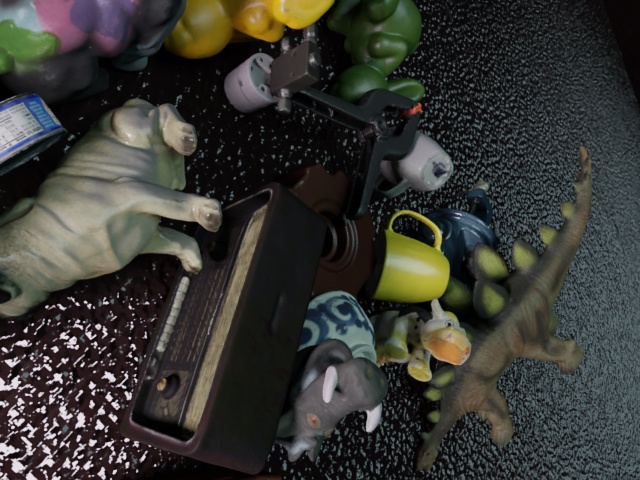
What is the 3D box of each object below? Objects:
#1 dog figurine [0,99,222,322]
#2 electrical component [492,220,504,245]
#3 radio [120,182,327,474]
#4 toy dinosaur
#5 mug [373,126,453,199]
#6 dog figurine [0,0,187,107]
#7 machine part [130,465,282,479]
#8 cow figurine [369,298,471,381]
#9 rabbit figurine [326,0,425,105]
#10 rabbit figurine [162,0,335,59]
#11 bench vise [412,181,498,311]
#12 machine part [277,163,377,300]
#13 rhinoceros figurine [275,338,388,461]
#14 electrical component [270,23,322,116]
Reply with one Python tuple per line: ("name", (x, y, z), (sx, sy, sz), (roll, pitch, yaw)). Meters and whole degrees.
("dog figurine", (-0.195, -0.035, 0.414), (0.190, 0.121, 0.172), (-10, 54, -31))
("electrical component", (0.279, -0.003, 0.937), (0.102, 0.045, 0.078), (25, 61, -40))
("radio", (-0.081, 0.071, 0.471), (0.073, 0.131, 0.229), (36, 56, -35))
("toy dinosaur", (0.250, 0.108, 0.717), (0.198, 0.105, 0.471), (33, 92, -20))
("mug", (0.122, -0.101, 0.739), (0.109, 0.107, 0.080), (-42, 121, -7))
("dog figurine", (-0.149, -0.202, 0.403), (0.108, 0.219, 0.191), (57, 45, -16))
("machine part", (-0.105, 0.293, 0.426), (0.201, 0.087, 0.201), (12, 70, -45))
("cow figurine", (0.115, 0.113, 0.644), (0.068, 0.167, 0.098), (52, 50, -18))
("rabbit figurine", (0.067, -0.240, 0.746), (0.159, 0.121, 0.170), (31, 77, -46))
("rabbit figurine", (-0.088, -0.247, 0.543), (0.121, 0.173, 0.162), (57, 2, -23))
("bench vise", (0.224, 0.015, 0.823), (0.223, 0.129, 0.240), (49, 54, -30))
("machine part", (-0.001, -0.002, 0.631), (0.179, 0.056, 0.179), (14, 71, -46))
("rhinoceros figurine", (-0.028, 0.141, 0.475), (0.073, 0.190, 0.112), (46, 32, -25))
("electrical component", (-0.025, -0.180, 0.569), (0.021, 0.063, 0.094), (19, 68, -43))
